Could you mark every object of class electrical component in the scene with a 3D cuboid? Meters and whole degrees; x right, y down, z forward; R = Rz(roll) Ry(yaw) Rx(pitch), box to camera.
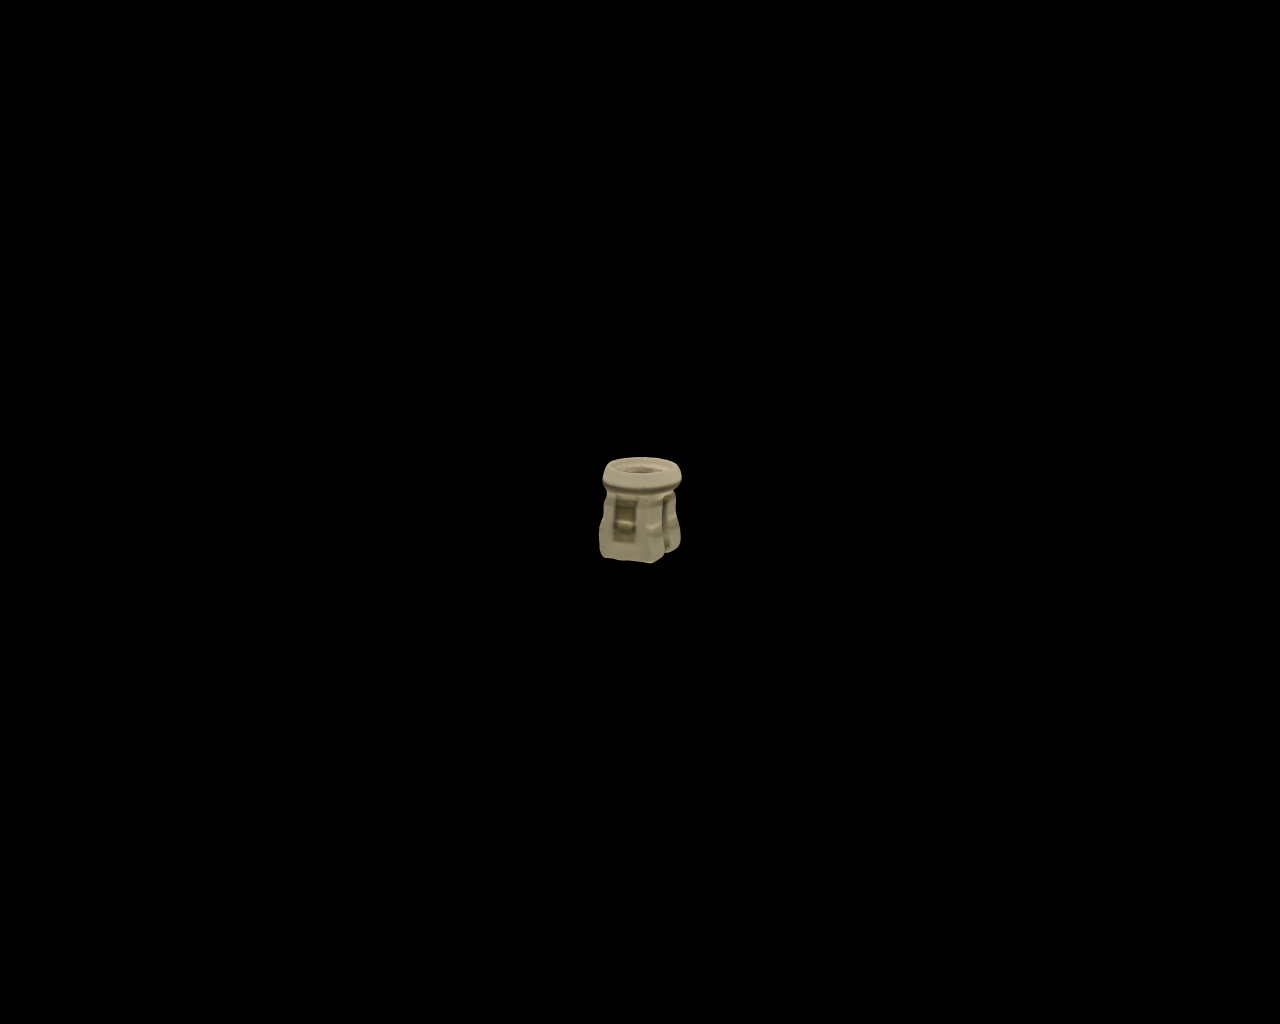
[{"bbox_3d":[0.001,-0.003,0.650,0.048,0.055,0.066,6,15,23],"label":"electrical component"}]
